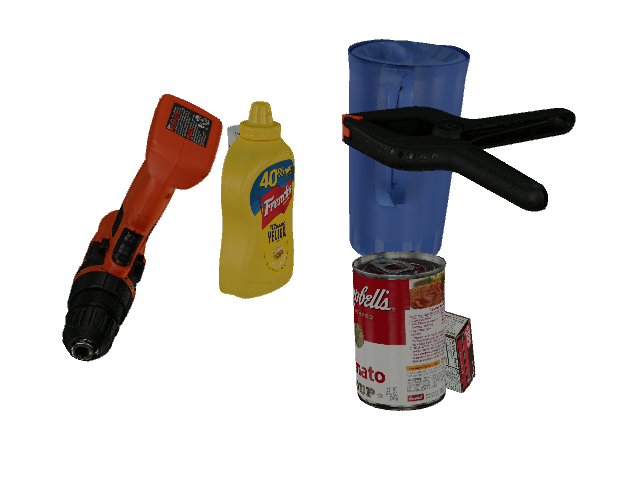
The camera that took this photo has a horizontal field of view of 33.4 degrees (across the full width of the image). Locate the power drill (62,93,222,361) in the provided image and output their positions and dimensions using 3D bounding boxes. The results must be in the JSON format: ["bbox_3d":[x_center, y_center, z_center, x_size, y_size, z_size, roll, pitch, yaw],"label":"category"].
[{"bbox_3d":[-0.149,-0.013,0.868,0.057,0.188,0.184,26,30,-16],"label":"power drill"}]

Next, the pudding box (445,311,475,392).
[{"bbox_3d":[0.116,0.115,1.200,0.114,0.090,0.039,15,45,29],"label":"pudding box"}]

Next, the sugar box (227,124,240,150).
[{"bbox_3d":[-0.082,-0.048,1.317,0.048,0.176,0.093,-12,26,-15],"label":"sugar box"}]

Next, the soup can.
[{"bbox_3d":[0.058,0.065,0.780,0.068,0.102,0.068,-2,14,0],"label":"soup can"}]

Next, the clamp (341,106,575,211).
[{"bbox_3d":[0.124,-0.092,0.962,0.210,0.036,0.164,14,35,23],"label":"clamp"}]

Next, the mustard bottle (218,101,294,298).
[{"bbox_3d":[-0.062,-0.044,1.075,0.058,0.192,0.096,14,22,31],"label":"mustard bottle"}]

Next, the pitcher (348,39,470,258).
[{"bbox_3d":[0.089,-0.097,1.198,0.149,0.243,0.145,-11,25,-29],"label":"pitcher"}]
